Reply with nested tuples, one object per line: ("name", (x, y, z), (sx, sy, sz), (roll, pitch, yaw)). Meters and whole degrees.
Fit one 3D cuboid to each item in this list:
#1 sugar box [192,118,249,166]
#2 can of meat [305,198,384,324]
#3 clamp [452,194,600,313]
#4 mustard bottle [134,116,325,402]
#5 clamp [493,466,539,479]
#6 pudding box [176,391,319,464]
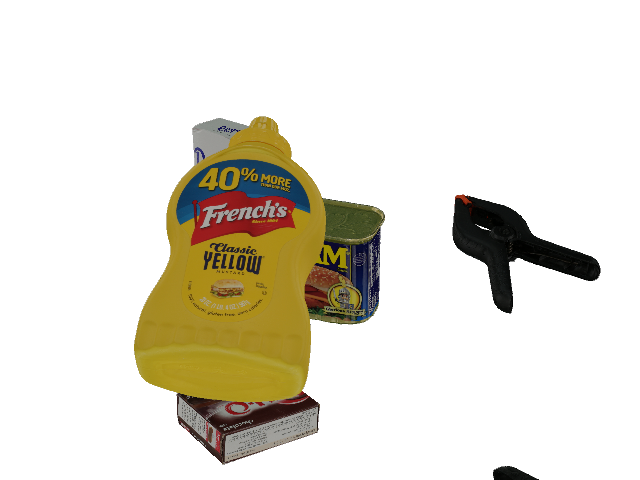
("sugar box", (-0.085, -0.030, 1.098), (0.048, 0.176, 0.093), (-24, 30, -38))
("can of meat", (-0.001, 0.016, 0.861), (0.102, 0.084, 0.057), (10, 32, 18))
("clamp", (0.198, 0.005, 1.084), (0.120, 0.039, 0.171), (-8, 40, -20))
("mustard bottle", (-0.046, 0.000, 0.638), (0.096, 0.191, 0.058), (4, -38, 4))
("clamp", (0.218, 0.245, 0.828), (0.210, 0.036, 0.164), (0, 33, 26))
("pudding box", (-0.071, 0.169, 1.042), (0.113, 0.039, 0.090), (-15, 26, -33))
